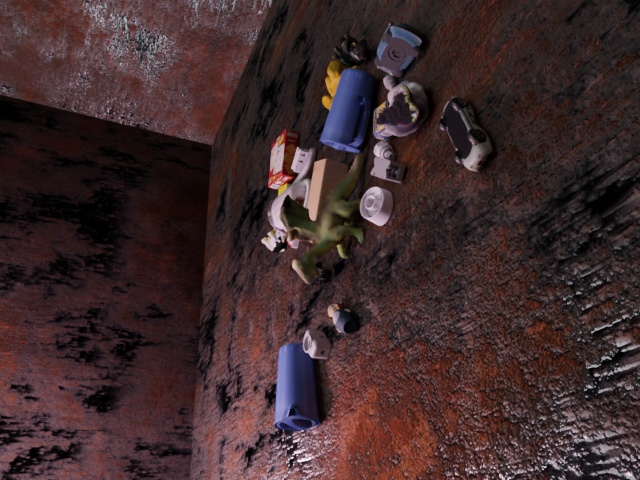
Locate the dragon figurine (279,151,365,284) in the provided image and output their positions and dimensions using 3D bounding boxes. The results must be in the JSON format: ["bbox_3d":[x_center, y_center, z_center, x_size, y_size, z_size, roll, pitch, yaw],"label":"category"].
[{"bbox_3d":[0.005,-0.075,1.498,0.121,0.242,0.414,157,120,-69],"label":"dragon figurine"}]

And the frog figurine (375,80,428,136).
[{"bbox_3d":[0.222,-0.340,1.324,0.162,0.123,0.135,-47,-22,-61],"label":"frog figurine"}]

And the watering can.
[{"bbox_3d":[-0.092,-0.169,1.924,0.221,0.103,0.355,-28,44,45],"label":"watering can"}]
